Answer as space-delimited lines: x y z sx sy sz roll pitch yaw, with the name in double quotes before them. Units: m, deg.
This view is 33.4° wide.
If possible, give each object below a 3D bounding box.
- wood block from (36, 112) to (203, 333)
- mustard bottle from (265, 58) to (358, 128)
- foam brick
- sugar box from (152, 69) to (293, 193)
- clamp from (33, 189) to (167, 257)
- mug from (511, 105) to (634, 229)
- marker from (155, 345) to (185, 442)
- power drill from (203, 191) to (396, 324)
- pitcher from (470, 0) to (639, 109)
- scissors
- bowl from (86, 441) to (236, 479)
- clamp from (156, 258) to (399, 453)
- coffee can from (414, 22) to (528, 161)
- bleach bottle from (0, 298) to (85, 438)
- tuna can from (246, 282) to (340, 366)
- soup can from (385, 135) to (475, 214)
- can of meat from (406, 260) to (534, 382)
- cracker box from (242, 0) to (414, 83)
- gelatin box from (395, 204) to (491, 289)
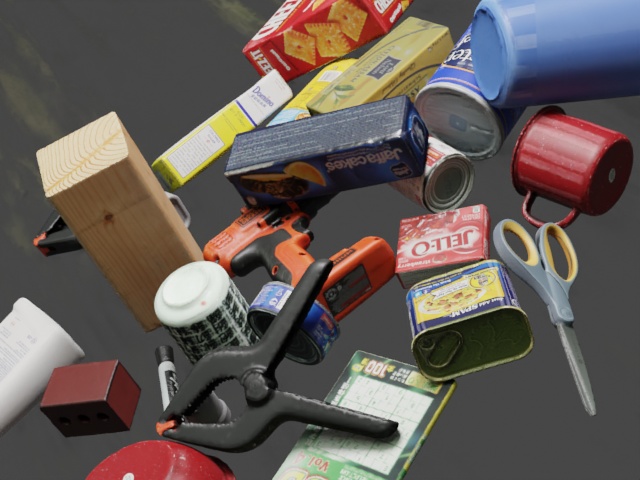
"wood block" -0.194 -0.014 1.097 0.091 0.206 0.090 -27 40 -1
"mustard bottle" -0.016 -0.131 1.234 0.191 0.058 0.096 -46 34 -21
"foam brick" -0.226 0.157 1.054 0.078 0.053 0.051 -10 44 21
"sugar box" -0.117 -0.128 1.271 0.176 0.048 0.093 -38 8 -14
"clamp" -0.273 -0.045 1.302 0.171 0.039 0.120 -28 39 0
"mug" 0.235 -0.062 1.009 0.082 0.093 0.117 27 85 39
"marker" -0.147 0.147 1.046 0.020 0.020 0.121 -24 40 4
"power drill" -0.007 0.001 1.094 0.184 0.057 0.188 -39 39 -15
"pitcher" 0.273 -0.201 1.042 0.242 0.149 0.145 -9 78 -9
"scissors" 0.192 0.054 0.920 0.016 0.096 0.201 -53 19 42
"bowl" -0.155 0.224 0.916 0.162 0.055 0.162 -20 28 11
"clamp" -0.050 0.117 0.937 0.210 0.036 0.164 -18 74 13
"coffee can" 0.178 -0.169 1.134 0.103 0.102 0.140 13 54 37
"bleach bottle" -0.365 0.178 1.102 0.250 0.068 0.103 -46 43 -17
"tuna can" -0.026 0.079 0.999 0.086 0.086 0.033 12 55 37
"soup can" 0.103 -0.076 1.105 0.068 0.068 0.102 -38 42 -13
"can of meat" 0.128 0.069 0.939 0.102 0.057 0.084 -18 29 9
"cracker box" 0.025 -0.284 1.299 0.214 0.072 0.164 -16 30 47
"gelatin box" 0.121 0.006 1.037 0.089 0.030 0.073 -10 43 20
